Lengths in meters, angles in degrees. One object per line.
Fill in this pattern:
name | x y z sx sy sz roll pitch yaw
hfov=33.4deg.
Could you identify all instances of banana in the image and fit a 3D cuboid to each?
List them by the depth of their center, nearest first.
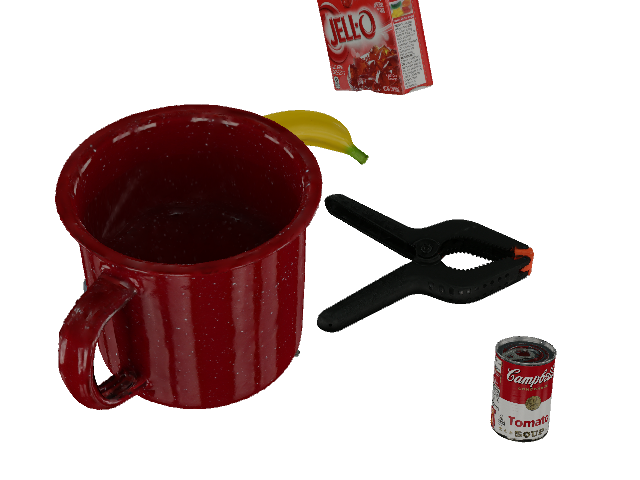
banana | -0.035 -0.106 1.118 0.197 0.037 0.070 -9 50 -39

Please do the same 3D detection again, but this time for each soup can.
soup can | 0.231 0.170 1.220 0.068 0.102 0.068 0 21 0

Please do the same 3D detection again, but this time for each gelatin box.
gelatin box | 0.035 -0.140 0.731 0.030 0.073 0.089 -21 20 -27

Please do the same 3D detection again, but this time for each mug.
mug | -0.052 0.016 0.392 0.093 0.081 0.117 21 46 19

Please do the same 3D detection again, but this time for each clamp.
clamp | 0.095 0.027 1.017 0.210 0.164 0.036 6 -39 9

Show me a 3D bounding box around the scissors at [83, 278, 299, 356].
scissors | -0.105 0.053 0.931 0.202 0.016 0.096 12 28 8
